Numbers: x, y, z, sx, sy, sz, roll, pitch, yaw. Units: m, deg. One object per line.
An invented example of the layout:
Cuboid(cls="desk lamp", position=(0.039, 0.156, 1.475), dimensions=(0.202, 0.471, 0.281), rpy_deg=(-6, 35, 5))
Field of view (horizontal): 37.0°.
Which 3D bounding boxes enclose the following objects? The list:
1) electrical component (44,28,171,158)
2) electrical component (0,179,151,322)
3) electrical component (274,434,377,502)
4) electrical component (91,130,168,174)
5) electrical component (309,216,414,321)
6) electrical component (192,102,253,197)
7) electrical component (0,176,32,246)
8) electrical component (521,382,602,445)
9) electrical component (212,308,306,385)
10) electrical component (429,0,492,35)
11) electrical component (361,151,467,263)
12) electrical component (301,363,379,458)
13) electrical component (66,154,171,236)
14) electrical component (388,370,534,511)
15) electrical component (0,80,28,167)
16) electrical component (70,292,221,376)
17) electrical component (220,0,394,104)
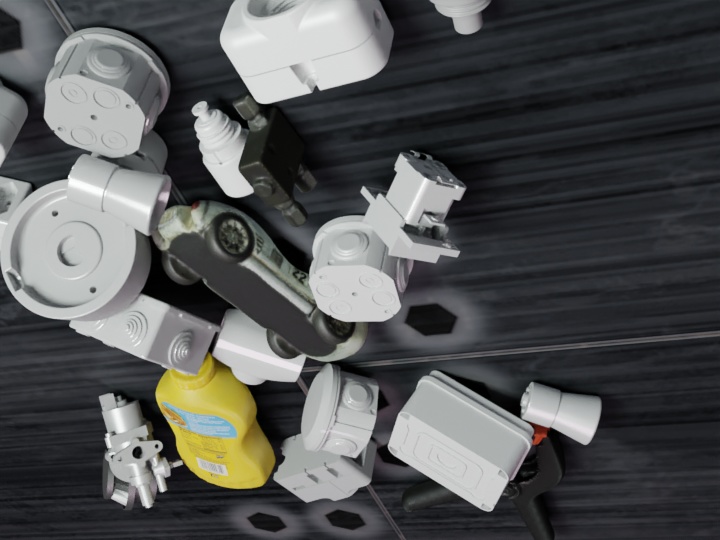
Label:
Cuboid(cls="electrical component", position=(-0.175, -0.121, 0.738), dimensions=(0.080, 0.051, 0.080), rpy_deg=(7, 140, 6))
Cuboid(cls="electrical component", position=(-0.215, -0.011, 0.837), dimensions=(0.108, 0.108, 0.060), rpy_deg=(3, 170, 10))
Cuboid(cls="electrical component", position=(-0.032, 0.193, 1.074), dimensions=(0.089, 0.050, 0.056), rpy_deg=(-24, 129, 34))
Cuboid(cls="electrical component", position=(-0.172, -0.076, 0.792), dimensions=(0.055, 0.047, 0.055), rpy_deg=(7, 140, 6))
Cuboid(cls="electrical component", position=(0.000, 0.000, 0.838), dimensions=(0.080, 0.051, 0.080), rpy_deg=(7, 140, 6))
Cuboid(cls="electrical component", position=(-0.095, -0.087, 0.766), dimensions=(0.040, 0.040, 0.078), rpy_deg=(-10, 135, 24))
Cuboid(cls="electrical component", position=(-0.312, -0.038, 0.871), dimensions=(0.083, 0.047, 0.075), rpy_deg=(13, 140, -2))
Cuboid(cls="electrical component", position=(0.175, 0.124, 0.950), dimensions=(0.065, 0.044, 0.044), rpy_deg=(17, 140, 1))
Cuboid(cls="electrical component", position=(-0.092, 0.076, 0.956), dimensions=(0.077, 0.043, 0.079), rpy_deg=(19, 140, -9))
Cuboid(cls="electrical component", position=(0.059, -0.168, 0.631), dimensions=(0.043, 0.043, 0.062), rpy_deg=(-2, 140, 16))
Cuboid(cls="electrical component", position=(0.040, -0.045, 0.758), dimensions=(0.042, 0.081, 0.063), rpy_deg=(8, 119, -34))
Cuboid(cls="electrical component", position=(-0.019, 0.128, 0.973), dimensions=(0.051, 0.080, 0.080), rpy_deg=(16, 140, -14))
Cuboid(cls="electrical component", position=(-0.169, -0.055, 0.746), dimensions=(0.065, 0.044, 0.044), rpy_deg=(19, 140, 0))
Cuboid(cls="electrical component", position=(0.090, 0.152, 0.963), dimensions=(0.113, 0.057, 0.078), rpy_deg=(30, 142, 13))
Cuboid(cls="electrical component", position=(-0.291, -0.115, 0.766), dimensions=(0.095, 0.059, 0.054), rpy_deg=(28, 137, -19))
Cuboid(cls="electrical component", position=(-0.179, 0.047, 0.894), dimensions=(0.100, 0.048, 0.100), rpy_deg=(19, 173, 27))
Cuboid(cls="electrical component", position=(-0.035, -0.149, 0.668), dimensions=(0.095, 0.053, 0.059), rpy_deg=(-10, 136, 24))
